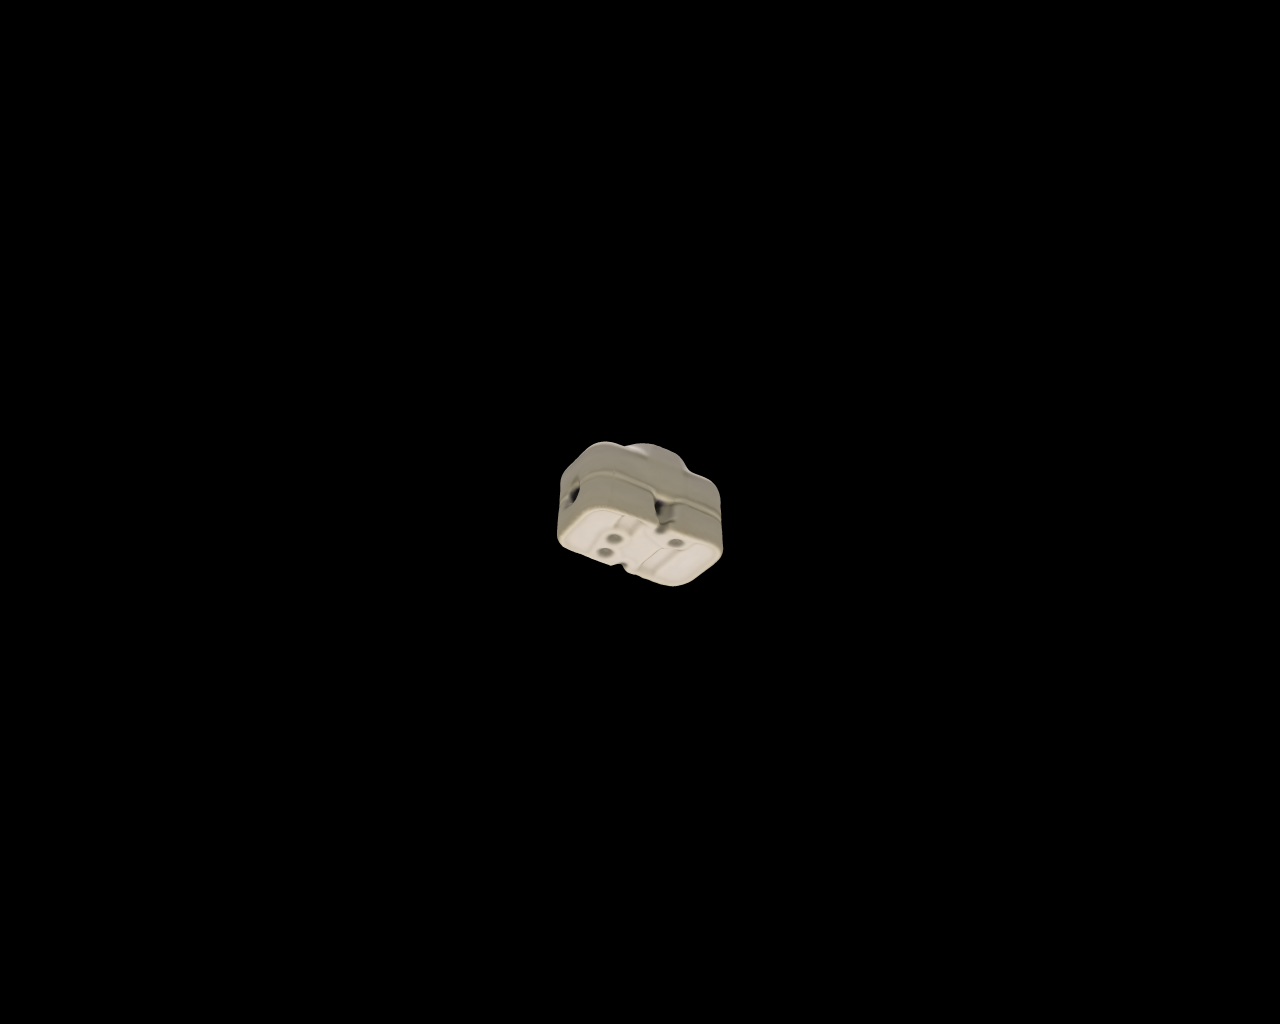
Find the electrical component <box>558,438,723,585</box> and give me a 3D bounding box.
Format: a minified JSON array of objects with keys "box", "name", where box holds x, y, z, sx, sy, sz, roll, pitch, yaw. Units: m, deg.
[{"box":[0.001,-0.003,0.650,0.095,0.059,0.053,21,-40,-26],"name":"electrical component"}]
